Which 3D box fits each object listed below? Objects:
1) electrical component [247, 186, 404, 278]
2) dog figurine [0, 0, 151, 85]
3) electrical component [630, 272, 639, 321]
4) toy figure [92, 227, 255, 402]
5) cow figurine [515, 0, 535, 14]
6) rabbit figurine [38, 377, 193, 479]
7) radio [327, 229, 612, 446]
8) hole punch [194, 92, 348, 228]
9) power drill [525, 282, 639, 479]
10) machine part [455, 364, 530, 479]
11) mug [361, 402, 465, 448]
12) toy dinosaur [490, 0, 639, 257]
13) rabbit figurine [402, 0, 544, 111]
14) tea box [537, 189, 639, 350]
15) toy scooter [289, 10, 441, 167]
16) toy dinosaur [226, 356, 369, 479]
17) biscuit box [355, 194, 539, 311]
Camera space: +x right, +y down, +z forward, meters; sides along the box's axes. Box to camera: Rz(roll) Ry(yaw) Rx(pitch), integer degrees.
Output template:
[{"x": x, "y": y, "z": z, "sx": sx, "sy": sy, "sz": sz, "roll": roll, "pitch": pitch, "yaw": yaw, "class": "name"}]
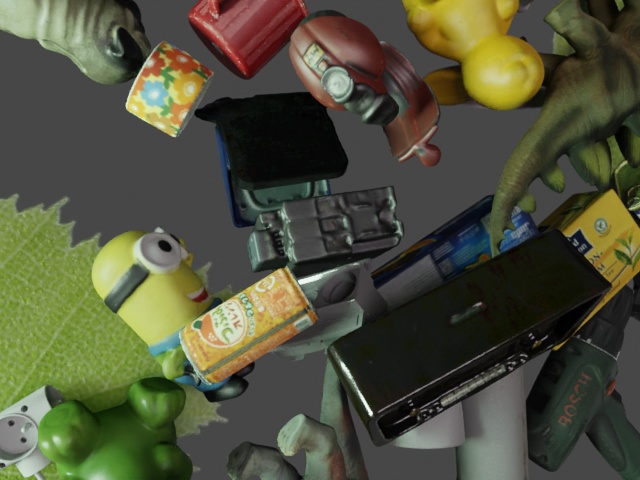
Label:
[{"x": -0.001, "y": -0.002, "z": 0.512, "sx": 0.134, "sy": 0.115, "sz": 0.058, "roll": -11, "pitch": 78, "yaw": -13, "class": "electrical component"}, {"x": -0.263, "y": -0.201, "z": 0.469, "sx": 0.190, "sy": 0.172, "sz": 0.121, "roll": 57, "pitch": 40, "yaw": -33, "class": "dog figurine"}, {"x": 0.424, "y": 0.048, "z": 0.643, "sx": 0.048, "sy": 0.075, "sz": 0.119, "roll": 23, "pitch": 90, "yaw": -16, "class": "electrical component"}, {"x": -0.136, "y": 0.071, "z": 0.501, "sx": 0.089, "sy": 0.082, "sz": 0.180, "roll": -32, "pitch": 101, "yaw": -11, "class": "toy figure"}, {"x": 0.208, "y": -0.336, "z": 0.573, "sx": 0.068, "sy": 0.098, "sz": 0.167, "roll": -5, "pitch": 92, "yaw": -8, "class": "cow figurine"}, {"x": -0.155, "y": 0.221, "z": 0.440, "sx": 0.121, "sy": 0.170, "sz": 0.159, "roll": -2, "pitch": 106, "yaw": -36, "class": "rabbit figurine"}, {"x": 0.126, "y": 0.091, "z": 0.476, "sx": 0.230, "sy": 0.131, "sz": 0.073, "roll": -25, "pitch": 58, "yaw": -9, "class": "radio"}, {"x": -0.042, "y": -0.079, "z": 0.528, "sx": 0.142, "sy": 0.092, "sz": 0.116, "roll": -11, "pitch": 61, "yaw": -12, "class": "hole punch"}, {"x": 0.348, "y": 0.190, "z": 0.624, "sx": 0.207, "sy": 0.086, "sz": 0.232, "roll": 41, "pitch": 83, "yaw": -15, "class": "power drill"}, {"x": 0.183, "y": 0.178, "z": 0.583, "sx": 0.079, "sy": 0.079, "sz": 0.243, "roll": -5, "pitch": 93, "yaw": -14, "class": "machine part"}, {"x": 0.095, "y": 0.157, "z": 0.565, "sx": 0.110, "sy": 0.081, "sz": 0.107, "roll": 2, "pitch": 78, "yaw": -6, "class": "mug"}, {"x": 0.300, "y": -0.163, "z": 0.574, "sx": 0.471, "sy": 0.105, "sz": 0.198, "roll": -41, "pitch": 88, "yaw": -12, "class": "toy dinosaur"}, {"x": 0.148, "y": -0.195, "z": 0.530, "sx": 0.122, "sy": 0.162, "sz": 0.173, "roll": -25, "pitch": 75, "yaw": -14, "class": "rabbit figurine"}, {"x": 0.279, "y": 0.031, "z": 0.610, "sx": 0.169, "sy": 0.068, "sz": 0.098, "roll": -40, "pitch": 98, "yaw": -9, "class": "tea box"}, {"x": 0.055, "y": -0.132, "z": 0.502, "sx": 0.183, "sy": 0.075, "sz": 0.135, "roll": 19, "pitch": 41, "yaw": -37, "class": "toy scooter"}, {"x": -0.016, "y": 0.298, "z": 0.520, "sx": 0.192, "sy": 0.131, "sz": 0.405, "roll": 40, "pitch": 76, "yaw": -25, "class": "toy dinosaur"}, {"x": 0.135, "y": 0.023, "z": 0.576, "sx": 0.203, "sy": 0.063, "sz": 0.059, "roll": -32, "pitch": 97, "yaw": -12, "class": "biscuit box"}]
